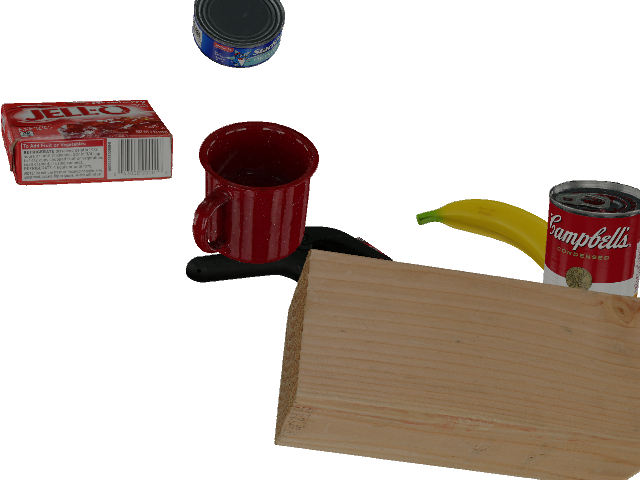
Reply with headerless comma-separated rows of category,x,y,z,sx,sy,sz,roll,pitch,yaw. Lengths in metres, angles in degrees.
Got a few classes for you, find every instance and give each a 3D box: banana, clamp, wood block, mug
banana,0.185,-0.004,1.037,0.069,0.037,0.198,-39,38,-24
clamp,-0.030,0.016,1.074,0.210,0.036,0.164,18,33,3
wood block,0.084,0.077,0.616,0.206,0.091,0.090,8,-29,-6
mug,-0.058,-0.030,0.842,0.093,0.081,0.117,27,44,23

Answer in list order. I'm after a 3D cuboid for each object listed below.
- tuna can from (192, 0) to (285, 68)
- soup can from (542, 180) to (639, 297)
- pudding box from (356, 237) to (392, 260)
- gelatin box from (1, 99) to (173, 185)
tuna can,-0.078,-0.204,1.008,0.086,0.086,0.034,0,-32,-11
soup can,0.192,0.016,0.757,0.068,0.102,0.068,0,22,0
pudding box,0.031,0.037,1.478,0.113,0.039,0.090,-16,27,-24
gelatin box,-0.136,-0.059,0.616,0.089,0.030,0.073,-4,23,-19
